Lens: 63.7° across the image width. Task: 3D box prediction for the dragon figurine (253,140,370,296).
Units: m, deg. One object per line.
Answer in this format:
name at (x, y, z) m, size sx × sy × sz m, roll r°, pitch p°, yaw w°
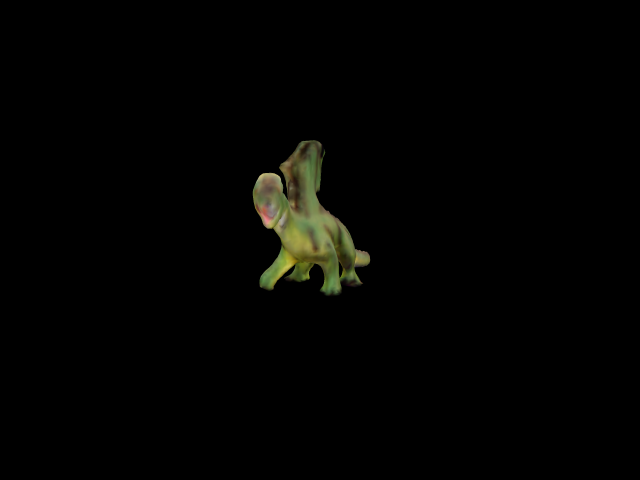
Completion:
dragon figurine at (0.003, -0.043, 0.850) m, size 0.122 × 0.241 × 0.412 m, roll 2°, pitch 7°, yaw 24°
